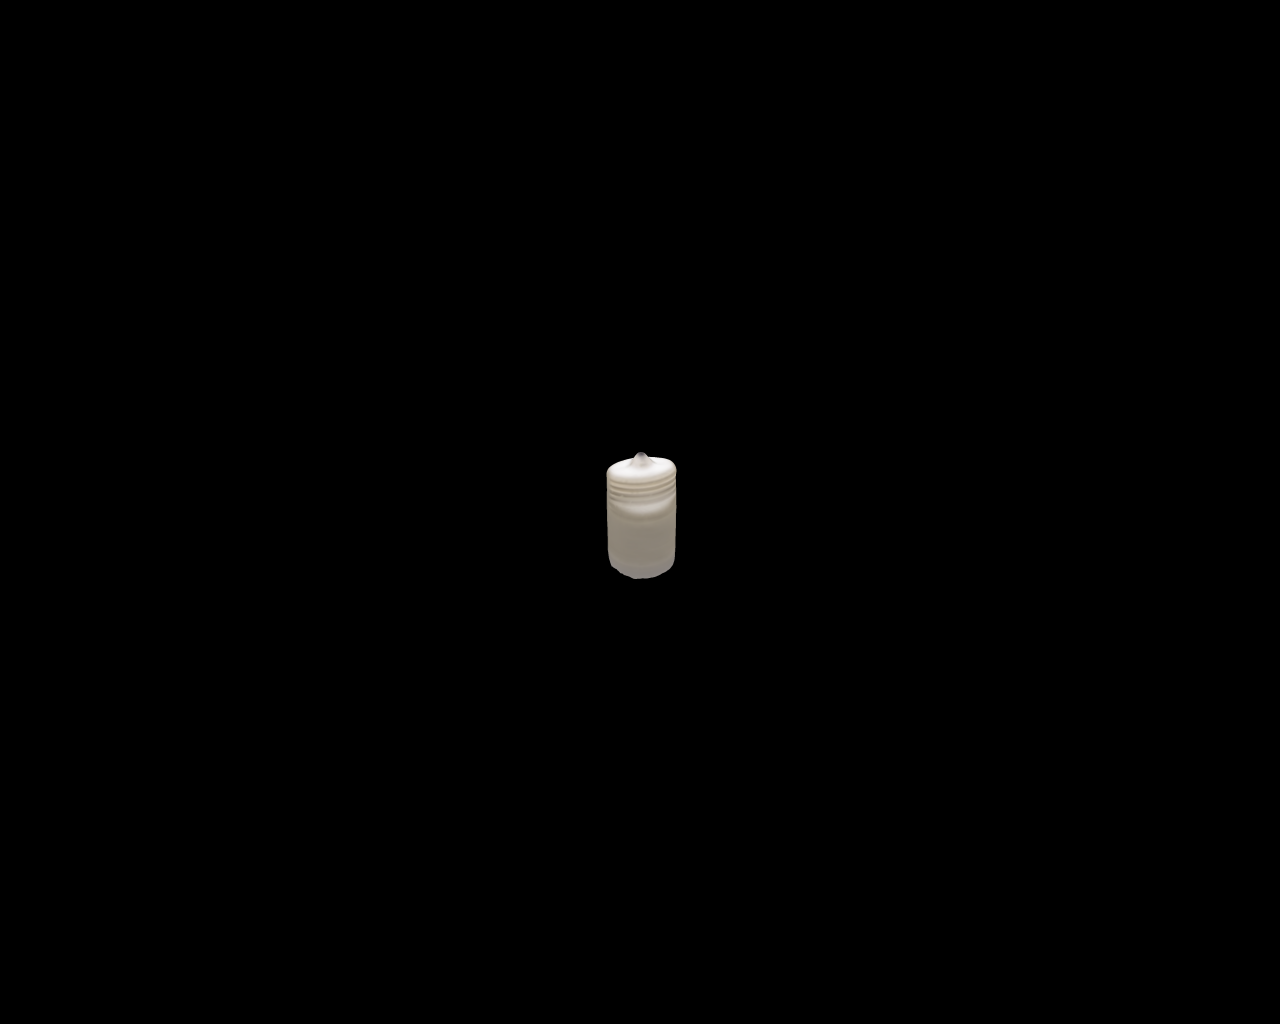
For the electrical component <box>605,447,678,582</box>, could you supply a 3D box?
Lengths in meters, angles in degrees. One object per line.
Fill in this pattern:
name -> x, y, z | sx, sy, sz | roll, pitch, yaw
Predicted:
electrical component -> 0.001, -0.003, 0.650 | 0.043, 0.080, 0.043 | 0, 35, 0
